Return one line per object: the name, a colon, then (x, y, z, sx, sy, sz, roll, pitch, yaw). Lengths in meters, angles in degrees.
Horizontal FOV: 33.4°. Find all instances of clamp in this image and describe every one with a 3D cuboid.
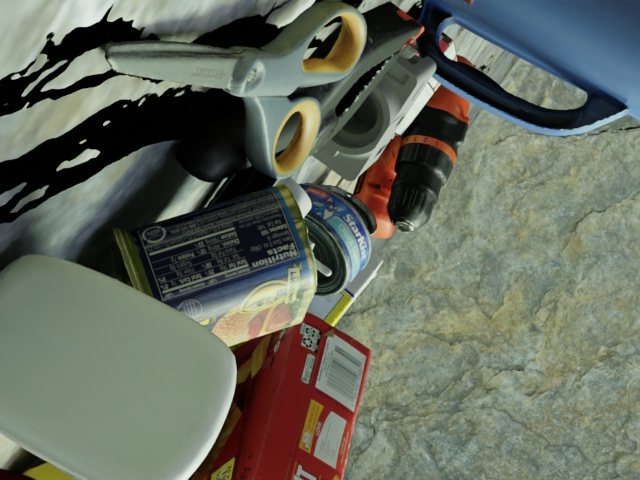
clamp: (-0.017, -0.059, 0.599, 0.209, 0.036, 0.165, -46, 172, -32)

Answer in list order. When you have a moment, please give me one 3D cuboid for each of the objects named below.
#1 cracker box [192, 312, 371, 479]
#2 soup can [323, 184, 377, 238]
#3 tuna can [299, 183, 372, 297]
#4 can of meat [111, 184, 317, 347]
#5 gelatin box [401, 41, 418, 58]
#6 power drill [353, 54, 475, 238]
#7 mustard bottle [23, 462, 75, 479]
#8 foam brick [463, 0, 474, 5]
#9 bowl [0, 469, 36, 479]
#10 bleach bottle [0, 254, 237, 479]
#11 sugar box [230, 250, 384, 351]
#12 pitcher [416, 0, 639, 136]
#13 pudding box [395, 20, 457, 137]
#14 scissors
cracker box: (-0.069, 0.160, 0.730, 0.214, 0.072, 0.164, -33, -149, 44)
soup can: (-0.002, 0.009, 0.984, 0.102, 0.068, 0.068, -56, 174, 30)
tuna can: (-0.005, 0.001, 0.815, 0.033, 0.086, 0.086, -46, 171, -39)
can of meat: (-0.051, 0.020, 0.516, 0.083, 0.057, 0.102, -18, 163, -14)
gelatin box: (0.044, -0.115, 0.805, 0.089, 0.030, 0.073, -55, 175, 18)
power drill: (0.084, -0.067, 1.032, 0.184, 0.057, 0.188, -68, -171, -24)
mustard bottle: (-0.182, 0.197, 0.695, 0.096, 0.058, 0.192, -52, 175, -17)
foam brick: (0.085, -0.182, 0.617, 0.051, 0.053, 0.078, -53, 173, -3)
bowl: (-0.175, 0.148, 0.440, 0.162, 0.055, 0.162, -50, 174, -8)
bleach bottle: (-0.095, 0.084, 0.490, 0.068, 0.102, 0.251, -61, 177, -19)
sugar box: (-0.027, 0.044, 0.865, 0.176, 0.093, 0.048, -46, 171, -51)
pitcher: (0.193, -0.149, 0.723, 0.144, 0.243, 0.149, -44, 163, -44)
pudding box: (0.075, -0.134, 0.899, 0.090, 0.039, 0.113, -53, 173, 7)
scissors: (-0.034, -0.054, 0.445, 0.201, 0.016, 0.096, -34, 147, -55)
